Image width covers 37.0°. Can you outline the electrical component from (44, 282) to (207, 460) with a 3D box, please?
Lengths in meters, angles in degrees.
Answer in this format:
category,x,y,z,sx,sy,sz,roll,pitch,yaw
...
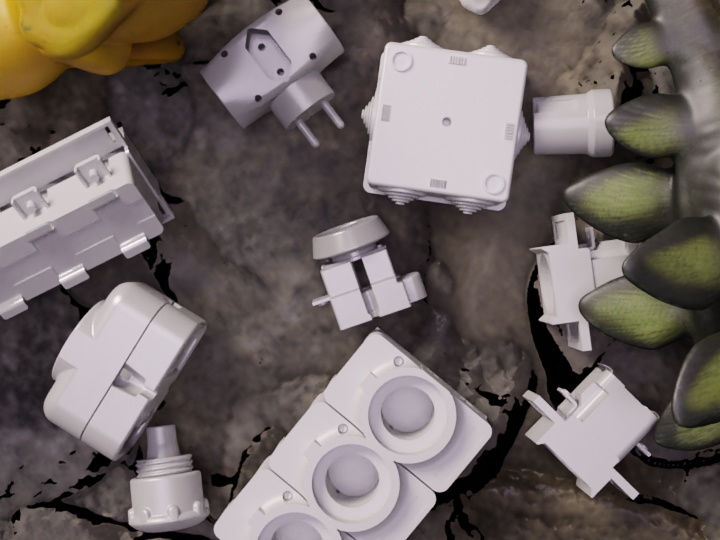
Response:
category,x,y,z,sx,sy,sz,roll,pitch,yaw
electrical component,-0.143,0.057,0.644,0.059,0.054,0.095,32,91,1

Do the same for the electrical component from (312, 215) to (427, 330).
category,x,y,z,sx,sy,sz,roll,pitch,yaw
electrical component,0.000,0.000,0.644,0.066,0.048,0.055,-19,97,2

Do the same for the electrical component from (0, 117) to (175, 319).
category,x,y,z,sx,sy,sz,roll,pitch,yaw
electrical component,-0.180,-0.026,0.634,0.121,0.063,0.078,-26,130,2

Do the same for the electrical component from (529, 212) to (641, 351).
category,x,y,z,sx,sy,sz,roll,pitch,yaw
electrical component,0.138,0.005,0.641,0.064,0.042,0.081,-8,91,-2

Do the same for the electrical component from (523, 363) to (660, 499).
category,x,y,z,sx,sy,sz,roll,pitch,yaw
electrical component,0.139,0.094,0.641,0.081,0.042,0.064,44,88,0

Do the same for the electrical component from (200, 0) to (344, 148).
category,x,y,z,sx,sy,sz,roll,pitch,yaw
electrical component,-0.042,-0.111,0.645,0.077,0.043,0.079,-37,90,2

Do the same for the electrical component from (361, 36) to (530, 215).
category,x,y,z,sx,sy,sz,roll,pitch,yaw
electrical component,0.051,-0.085,0.639,0.100,0.048,0.099,8,91,1

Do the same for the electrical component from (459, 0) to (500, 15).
category,x,y,z,sx,sy,sz,roll,pitch,yaw
electrical component,0.061,-0.184,0.646,0.035,0.035,0.061,-45,86,2

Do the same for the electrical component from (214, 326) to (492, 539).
category,x,y,z,sx,sy,sz,roll,pitch,yaw
electrical component,-0.004,0.120,0.636,0.089,0.062,0.150,39,91,1

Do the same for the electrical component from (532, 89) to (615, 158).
category,x,y,z,sx,sy,sz,roll,pitch,yaw
electrical component,0.127,-0.087,0.642,0.046,0.040,0.040,-1,90,8

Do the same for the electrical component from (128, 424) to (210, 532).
category,x,y,z,sx,sy,sz,roll,pitch,yaw
electrical component,-0.117,0.125,0.649,0.048,0.048,0.062,-7,83,2
